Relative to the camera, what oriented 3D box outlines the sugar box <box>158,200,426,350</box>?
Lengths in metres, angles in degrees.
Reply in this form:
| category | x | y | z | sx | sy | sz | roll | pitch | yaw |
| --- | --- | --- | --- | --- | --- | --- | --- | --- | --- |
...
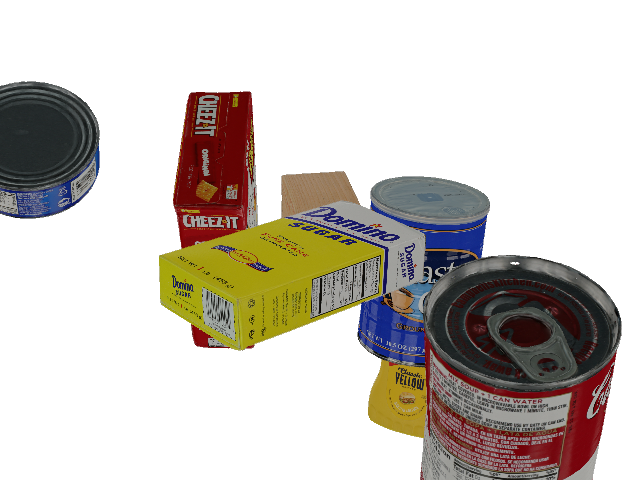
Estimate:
| category | x | y | z | sx | sy | sz | roll | pitch | yaw |
| --- | --- | --- | --- | --- | --- | --- | --- | --- | --- |
| sugar box | -0.017 | 0.019 | 0.765 | 0.175 | 0.048 | 0.093 | -21 | 33 | -37 |

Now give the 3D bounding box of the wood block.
| category | x | y | z | sx | sy | sz | roll | pitch | yaw |
| --- | --- | --- | --- | --- | --- | --- | --- | --- | --- |
| wood block | 0.007 | -0.007 | 1.378 | 0.090 | 0.090 | 0.206 | -3 | 27 | -9 |

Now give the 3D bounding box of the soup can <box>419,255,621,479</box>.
| category | x | y | z | sx | sy | sz | roll | pitch | yaw |
| --- | --- | --- | --- | --- | --- | --- | --- | --- | --- |
| soup can | 0.071 | 0.066 | 0.399 | 0.068 | 0.102 | 0.068 | -1 | 37 | 1 |

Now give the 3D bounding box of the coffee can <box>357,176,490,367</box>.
| category | x | y | z | sx | sy | sz | roll | pitch | yaw |
| --- | --- | --- | --- | --- | --- | --- | --- | --- | --- |
| coffee can | 0.089 | 0.026 | 0.940 | 0.103 | 0.140 | 0.103 | 4 | 22 | -2 |

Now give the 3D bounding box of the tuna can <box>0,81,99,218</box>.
| category | x | y | z | sx | sy | sz | roll | pitch | yaw |
| --- | --- | --- | --- | --- | --- | --- | --- | --- | --- |
| tuna can | -0.180 | -0.056 | 0.662 | 0.086 | 0.086 | 0.034 | 0 | -35 | -10 |

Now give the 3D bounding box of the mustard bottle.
| category | x | y | z | sx | sy | sz | roll | pitch | yaw |
| --- | --- | --- | --- | --- | --- | --- | --- | --- | --- |
| mustard bottle | 0.109 | 0.113 | 1.155 | 0.096 | 0.192 | 0.058 | 12 | 14 | 24 |

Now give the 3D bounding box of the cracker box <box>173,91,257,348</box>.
| category | x | y | z | sx | sy | sz | roll | pitch | yaw |
| --- | --- | --- | --- | --- | --- | --- | --- | --- | --- |
| cracker box | -0.102 | -0.018 | 1.082 | 0.072 | 0.164 | 0.214 | 0 | -42 | 0 |
